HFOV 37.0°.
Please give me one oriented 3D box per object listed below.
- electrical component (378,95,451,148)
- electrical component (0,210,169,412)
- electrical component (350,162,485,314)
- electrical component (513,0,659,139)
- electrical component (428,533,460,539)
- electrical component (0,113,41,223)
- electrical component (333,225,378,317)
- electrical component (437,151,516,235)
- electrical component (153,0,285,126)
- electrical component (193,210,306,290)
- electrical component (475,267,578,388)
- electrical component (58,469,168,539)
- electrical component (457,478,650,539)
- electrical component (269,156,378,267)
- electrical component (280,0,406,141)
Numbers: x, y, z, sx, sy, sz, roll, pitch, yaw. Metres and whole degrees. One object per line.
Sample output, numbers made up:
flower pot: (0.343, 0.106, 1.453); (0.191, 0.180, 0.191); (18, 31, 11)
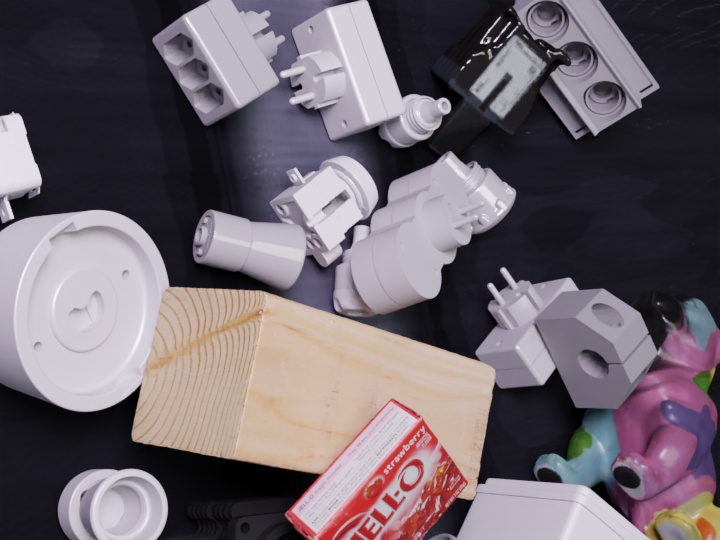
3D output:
electrical component: (0.041, -0.109, 0.770); (0.035, 0.061, 0.035); (7, 78, -35)
electrical component: (-0.164, 0.020, 0.592); (0.108, 0.060, 0.108); (-9, 101, -55)
electrical component: (0.050, -0.029, 0.725); (0.052, 0.074, 0.138); (57, 33, -20)
electrical component: (0.175, -0.179, 0.874); (0.121, 0.079, 0.063); (48, 28, -19)
electrical component: (0.064, 0.214, 0.734); (0.066, 0.048, 0.055); (-42, 105, -7)
electrical component: (-0.214, -0.057, 0.589); (0.064, 0.042, 0.081); (-20, 94, -40)
electrical component: (0.000, 0.000, 0.737); (0.035, 0.035, 0.061); (13, 71, -34)
electrical component: (0.082, -0.061, 0.802); (0.062, 0.048, 0.048); (45, 59, -13)
electrical component: (-0.080, -0.143, 0.697); (0.077, 0.047, 0.065); (-40, 105, -34)
electrical component: (-0.073, -0.015, 0.684); (0.065, 0.044, 0.044); (14, 74, -28)
electrical component: (0.122, 0.033, 0.812); (0.083, 0.047, 0.075); (-47, 109, -32)
electrical component: (-0.139, 0.133, 0.599); (0.045, 0.055, 0.045); (7, 77, -35)
electrical component: (0.143, 0.199, 0.759); (0.109, 0.109, 0.056); (41, 63, -23)
electrical component: (-0.022, -0.045, 0.724); (0.055, 0.048, 0.066); (-40, 105, -26)
electrical component: (-0.022, -0.132, 0.737); (0.076, 0.047, 0.083); (-23, 96, -36)
